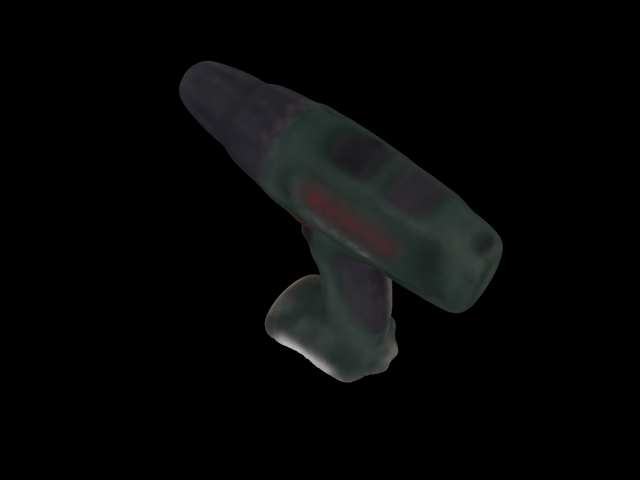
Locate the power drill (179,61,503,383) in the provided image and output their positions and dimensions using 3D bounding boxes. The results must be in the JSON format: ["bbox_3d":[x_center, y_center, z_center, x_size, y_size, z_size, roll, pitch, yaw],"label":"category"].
[{"bbox_3d":[0.004,0.001,0.400,0.229,0.208,0.076,27,53,22],"label":"power drill"}]
